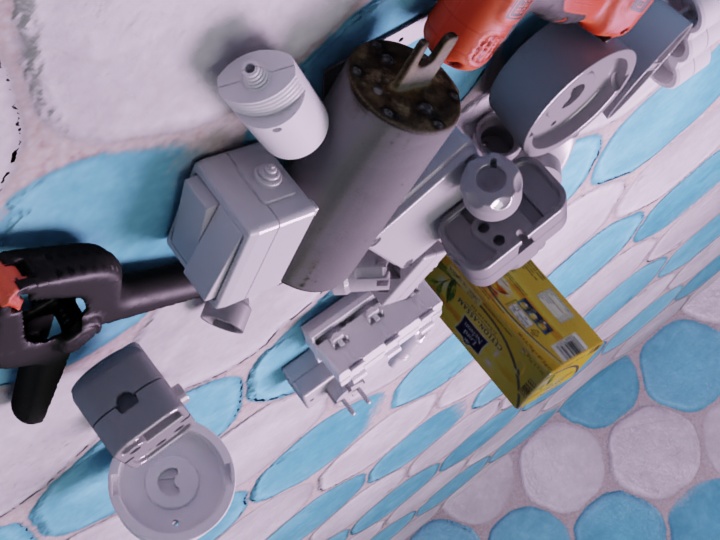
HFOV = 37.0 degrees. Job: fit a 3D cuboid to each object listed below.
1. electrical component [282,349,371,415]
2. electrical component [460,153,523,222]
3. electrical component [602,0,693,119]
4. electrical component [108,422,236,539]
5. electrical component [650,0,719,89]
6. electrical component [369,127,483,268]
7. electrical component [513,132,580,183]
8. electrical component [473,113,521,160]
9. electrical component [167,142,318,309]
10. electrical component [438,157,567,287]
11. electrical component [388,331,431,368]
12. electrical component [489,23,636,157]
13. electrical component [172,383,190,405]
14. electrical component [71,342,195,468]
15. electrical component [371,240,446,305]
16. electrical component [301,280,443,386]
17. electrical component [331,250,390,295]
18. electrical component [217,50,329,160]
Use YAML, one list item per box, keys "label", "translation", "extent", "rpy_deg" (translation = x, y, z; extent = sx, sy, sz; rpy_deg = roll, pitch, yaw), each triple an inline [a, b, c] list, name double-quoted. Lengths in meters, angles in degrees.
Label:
- label: "electrical component"
  translation: [-0.020, 0.108, 1.065]
  extent: [0.083, 0.075, 0.047]
  rpy_deg: [-35, 161, -10]
- label: "electrical component"
  translation: [0.095, -0.055, 0.769]
  extent: [0.043, 0.043, 0.062]
  rpy_deg: [-38, 162, -3]
- label: "electrical component"
  translation: [0.223, -0.174, 0.877]
  extent: [0.099, 0.064, 0.099]
  rpy_deg: [-34, 161, -13]
- label: "electrical component"
  translation: [-0.166, 0.190, 0.944]
  extent: [0.108, 0.108, 0.060]
  rpy_deg: [-30, 166, -23]
- label: "electrical component"
  translation: [0.292, -0.218, 0.922]
  extent: [0.074, 0.052, 0.138]
  rpy_deg: [-35, 161, -11]
- label: "electrical component"
  translation: [0.041, -0.062, 0.813]
  extent: [0.109, 0.056, 0.109]
  rpy_deg: [-41, 161, 7]
- label: "electrical component"
  translation: [0.156, -0.092, 0.935]
  extent: [0.043, 0.079, 0.077]
  rpy_deg: [14, 141, -12]
- label: "electrical component"
  translation: [0.111, -0.101, 0.880]
  extent: [0.040, 0.040, 0.046]
  rpy_deg: [-34, 167, -13]
- label: "electrical component"
  translation: [-0.075, -0.030, 0.663]
  extent: [0.061, 0.061, 0.096]
  rpy_deg: [-23, 156, -38]
- label: "electrical component"
  translation: [0.111, -0.035, 0.829]
  extent: [0.095, 0.053, 0.059]
  rpy_deg: [-38, 161, -1]
- label: "electrical component"
  translation: [0.050, 0.083, 1.192]
  extent: [0.035, 0.035, 0.061]
  rpy_deg: [-10, 139, -55]
- label: "electrical component"
  translation: [0.146, -0.145, 0.809]
  extent: [0.108, 0.060, 0.108]
  rpy_deg: [-34, 161, -14]
- label: "electrical component"
  translation: [-0.167, 0.115, 0.861]
  extent: [0.062, 0.043, 0.043]
  rpy_deg: [-35, 161, -16]
- label: "electrical component"
  translation: [-0.152, 0.089, 0.714]
  extent: [0.054, 0.059, 0.095]
  rpy_deg: [-36, 169, -11]
- label: "electrical component"
  translation: [0.045, -0.012, 0.951]
  extent: [0.077, 0.047, 0.065]
  rpy_deg: [-15, 151, -53]
- label: "electrical component"
  translation: [0.014, 0.049, 1.008]
  extent: [0.121, 0.063, 0.078]
  rpy_deg: [-35, 161, -11]
- label: "electrical component"
  translation: [0.000, 0.000, 0.878]
  extent: [0.046, 0.040, 0.040]
  rpy_deg: [-2, 161, 6]
- label: "electrical component"
  translation: [-0.048, -0.095, 0.593]
  extent: [0.043, 0.043, 0.081]
  rpy_deg: [-39, 161, 1]
